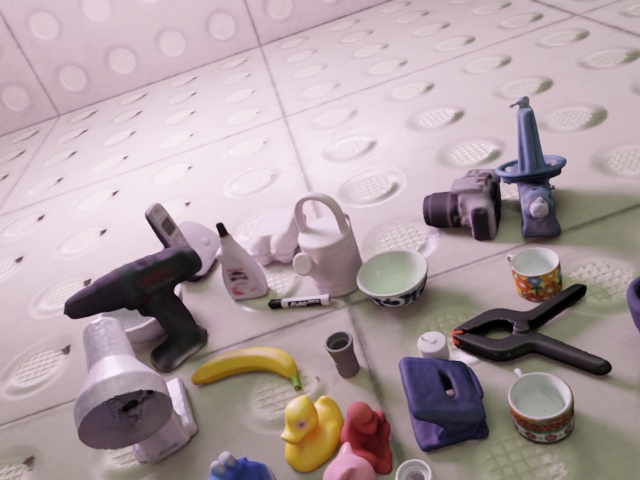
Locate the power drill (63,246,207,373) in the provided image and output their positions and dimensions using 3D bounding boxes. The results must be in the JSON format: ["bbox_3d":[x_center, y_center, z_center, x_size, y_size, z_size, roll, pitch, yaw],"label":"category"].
[{"bbox_3d":[-0.288,0.122,0.982,0.230,0.209,0.075,-38,37,-27],"label":"power drill"}]

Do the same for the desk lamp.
[{"bbox_3d":[-0.267,0.224,0.817,0.118,0.214,0.202,-27,33,-11],"label":"desk lamp"}]

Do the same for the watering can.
[{"bbox_3d":[0.011,0.004,1.014,0.100,0.194,0.173,-12,34,12],"label":"watering can"}]

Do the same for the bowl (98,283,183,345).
[{"bbox_3d":[-0.330,0.144,1.095,0.167,0.075,0.167,-13,33,9],"label":"bowl"}]

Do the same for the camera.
[{"bbox_3d":[0.269,-0.077,1.086,0.136,0.101,0.143,-2,37,25],"label":"camera"}]

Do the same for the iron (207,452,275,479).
[{"bbox_3d":[-0.115,0.333,0.644,0.118,0.142,0.258,-8,34,17],"label":"iron"}]

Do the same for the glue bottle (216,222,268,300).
[{"bbox_3d":[-0.159,0.038,1.071,0.078,0.173,0.037,-11,34,13],"label":"glue bottle"}]

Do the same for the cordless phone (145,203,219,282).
[{"bbox_3d":[-0.292,-0.016,1.209,0.094,0.185,0.147,-8,34,17],"label":"cordless phone"}]

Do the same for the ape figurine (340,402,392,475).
[{"bbox_3d":[0.057,0.244,0.731,0.075,0.092,0.078,13,45,40],"label":"ape figurine"}]

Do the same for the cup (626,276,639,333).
[{"bbox_3d":[0.458,0.100,0.734,0.117,0.095,0.092,-3,36,23],"label":"cup"}]

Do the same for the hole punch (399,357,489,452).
[{"bbox_3d":[0.160,0.201,0.743,0.101,0.091,0.108,-16,33,5],"label":"hole punch"}]

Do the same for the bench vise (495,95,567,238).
[{"bbox_3d":[0.379,-0.128,0.993,0.121,0.220,0.207,-18,33,3],"label":"bench vise"}]

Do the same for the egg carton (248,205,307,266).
[{"bbox_3d":[-0.087,-0.012,1.203,0.107,0.069,0.150,-7,35,18],"label":"egg carton"}]

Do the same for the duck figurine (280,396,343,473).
[{"bbox_3d":[-0.016,0.246,0.773,0.077,0.086,0.105,8,42,35],"label":"duck figurine"}]

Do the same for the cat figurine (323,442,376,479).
[{"bbox_3d":[0.028,0.300,0.641,0.067,0.118,0.128,5,40,33],"label":"cat figurine"}]
